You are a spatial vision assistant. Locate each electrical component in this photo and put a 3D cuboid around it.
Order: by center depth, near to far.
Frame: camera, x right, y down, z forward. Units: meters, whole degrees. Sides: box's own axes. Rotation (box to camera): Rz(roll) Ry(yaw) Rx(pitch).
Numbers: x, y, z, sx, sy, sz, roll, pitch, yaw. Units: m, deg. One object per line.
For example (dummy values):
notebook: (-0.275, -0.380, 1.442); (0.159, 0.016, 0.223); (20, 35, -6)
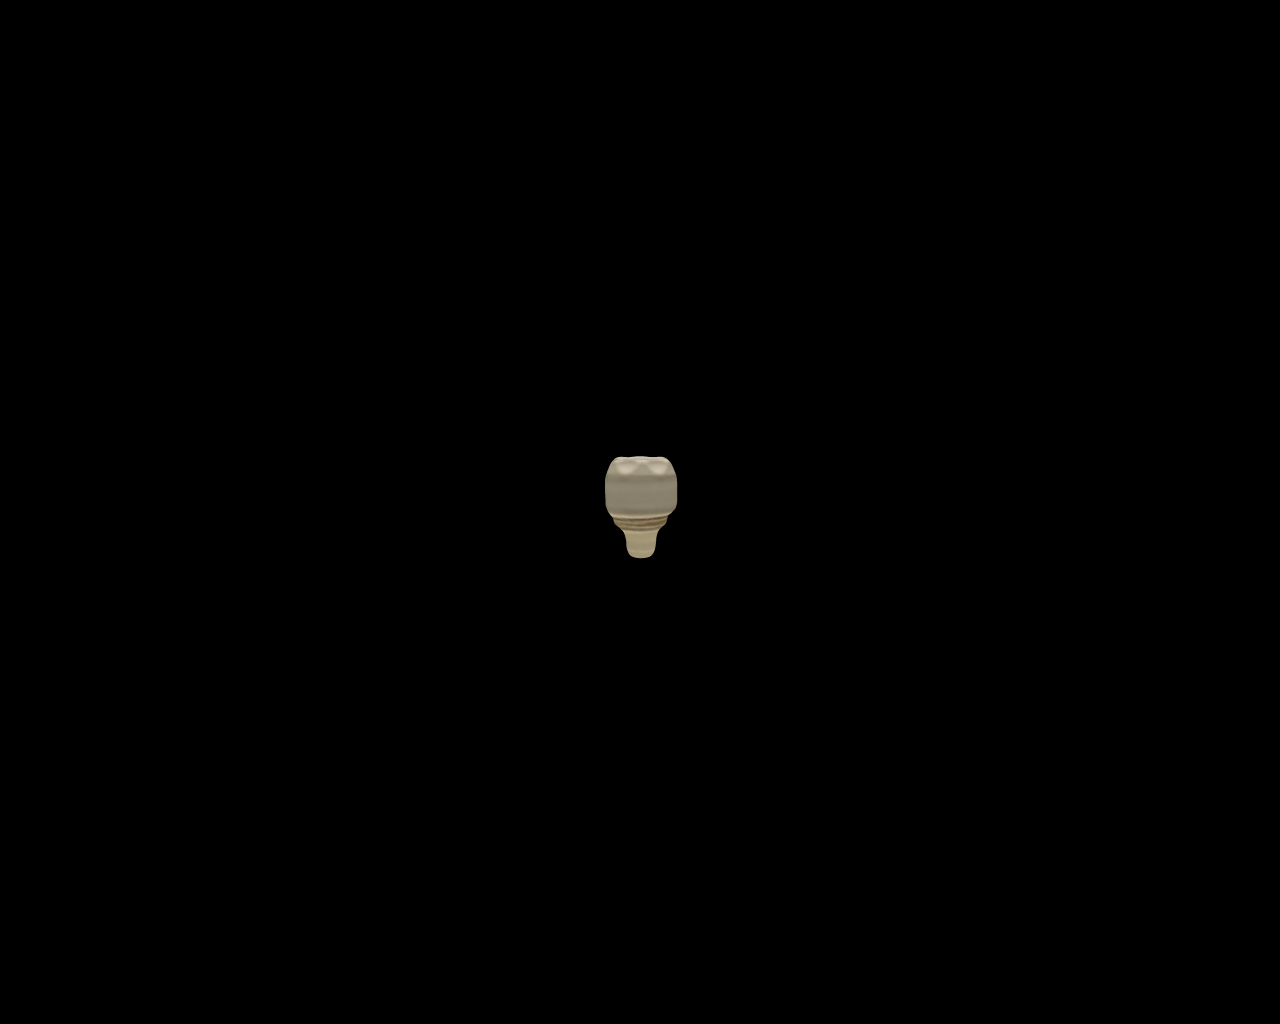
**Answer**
electrical component: (0.001, -0.003, 0.650); (0.043, 0.062, 0.043); (0, 7, 0)
